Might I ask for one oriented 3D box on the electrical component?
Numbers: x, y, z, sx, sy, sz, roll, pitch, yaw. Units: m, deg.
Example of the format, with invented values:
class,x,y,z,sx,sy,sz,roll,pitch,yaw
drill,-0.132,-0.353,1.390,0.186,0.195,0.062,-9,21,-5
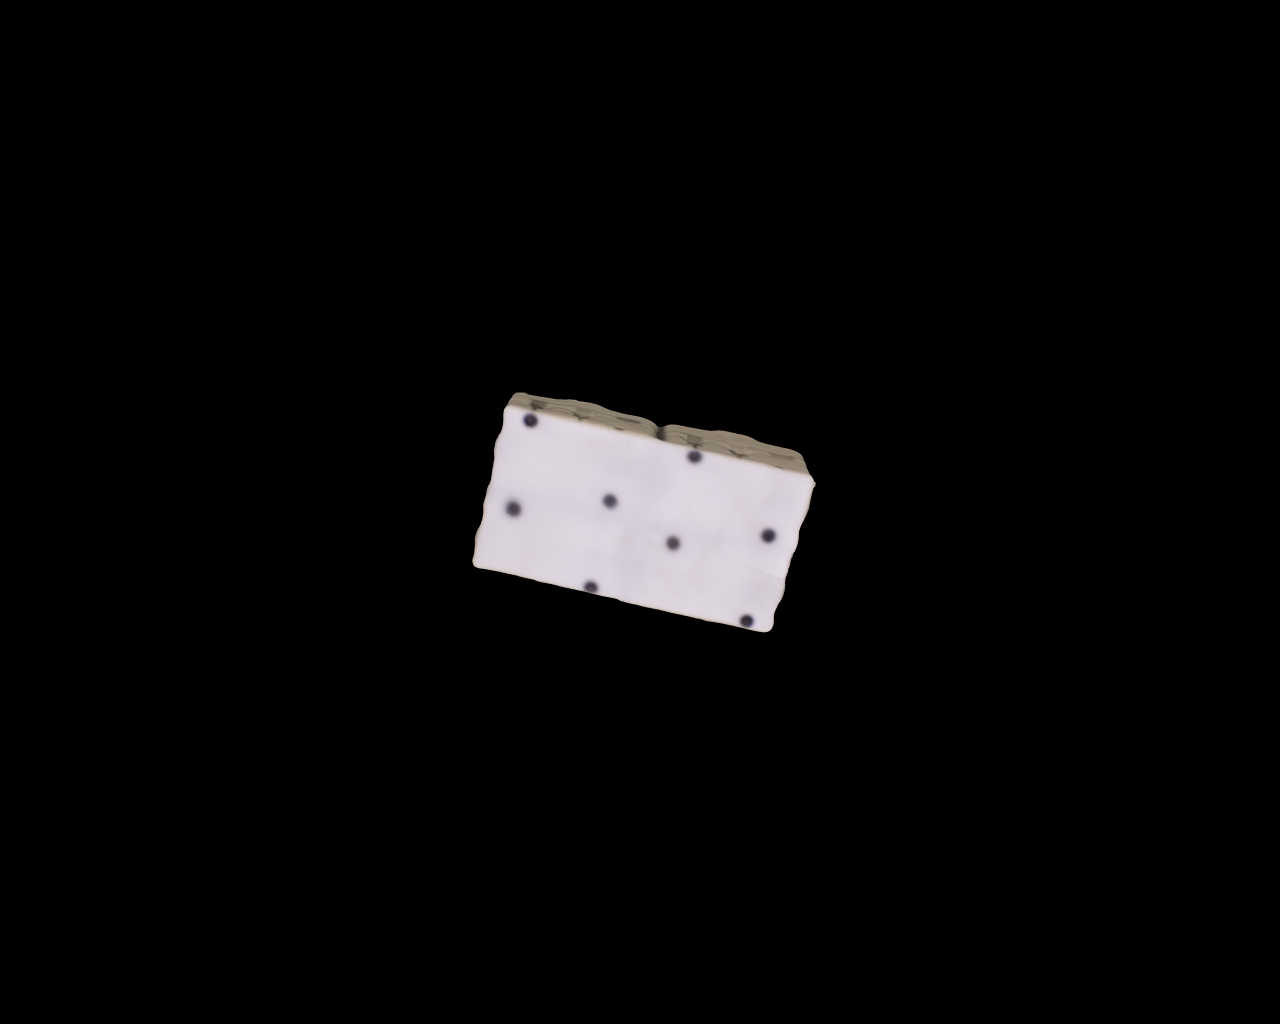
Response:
class,x,y,z,sx,sy,sz,roll,pitch,yaw
electrical component,0.001,-0.003,0.650,0.186,0.105,0.060,13,16,-4
